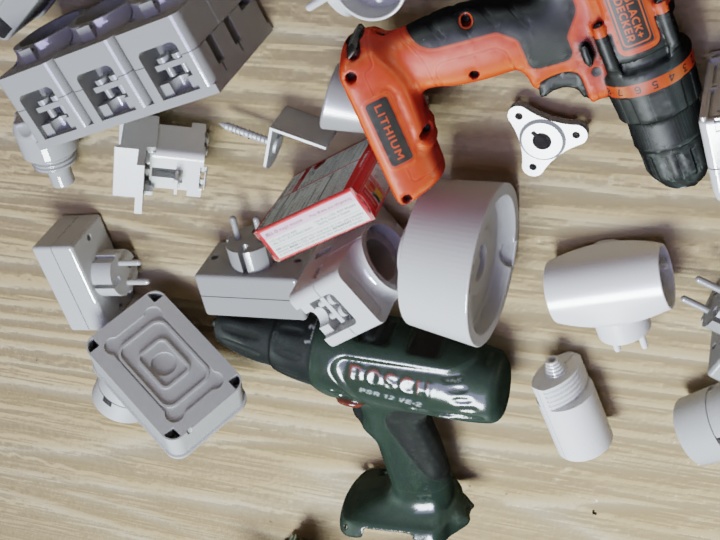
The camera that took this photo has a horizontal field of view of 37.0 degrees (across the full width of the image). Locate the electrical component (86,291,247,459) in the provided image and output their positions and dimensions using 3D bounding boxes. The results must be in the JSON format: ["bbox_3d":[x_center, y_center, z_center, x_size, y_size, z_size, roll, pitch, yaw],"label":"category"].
[{"bbox_3d":[-0.152,0.084,0.851,0.113,0.078,0.057,44,160,16],"label":"electrical component"}]

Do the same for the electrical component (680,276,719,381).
[{"bbox_3d":[0.246,0.028,0.693,0.076,0.047,0.083,25,132,2],"label":"electrical component"}]

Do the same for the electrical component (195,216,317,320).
[{"bbox_3d":[-0.077,-0.008,0.795,0.083,0.047,0.075,2,126,21],"label":"electrical component"}]

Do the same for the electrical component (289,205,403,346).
[{"bbox_3d":[0.000,0.000,0.742,0.056,0.089,0.050,-28,112,36],"label":"electrical component"}]

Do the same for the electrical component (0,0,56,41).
[{"bbox_3d":[-0.228,-0.222,0.680,0.109,0.056,0.109,44,129,-14],"label":"electrical component"}]

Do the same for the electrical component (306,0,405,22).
[{"bbox_3d":[0.002,-0.170,0.615,0.079,0.077,0.043,-21,116,34],"label":"electrical component"}]

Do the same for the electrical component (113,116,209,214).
[{"bbox_3d":[-0.138,-0.079,0.750,0.064,0.081,0.042,5,132,-11],"label":"electrical component"}]

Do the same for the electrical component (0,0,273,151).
[{"bbox_3d":[-0.146,-0.141,0.689,0.150,0.089,0.061,-12,121,29],"label":"electrical component"}]

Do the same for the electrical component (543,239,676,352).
[{"bbox_3d":[0.172,0.023,0.721,0.077,0.044,0.079,-9,122,28],"label":"electrical component"}]

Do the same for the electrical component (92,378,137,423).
[{"bbox_3d":[-0.197,0.095,0.921,0.055,0.055,0.047,27,128,0],"label":"electrical component"}]

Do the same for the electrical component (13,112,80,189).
[{"bbox_3d":[-0.228,-0.090,0.794,0.043,0.043,0.062,5,129,19],"label":"electrical component"}]

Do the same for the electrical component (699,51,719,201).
[{"bbox_3d":[0.223,-0.077,0.587,0.062,0.096,0.061,-6,124,26],"label":"electrical component"}]

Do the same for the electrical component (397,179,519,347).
[{"bbox_3d":[0.059,-0.008,0.703,0.060,0.108,0.108,11,130,21],"label":"electrical component"}]

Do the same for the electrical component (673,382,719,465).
[{"bbox_3d":[0.252,0.106,0.749,0.047,0.055,0.055,-28,112,40],"label":"electrical component"}]

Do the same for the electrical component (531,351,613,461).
[{"bbox_3d":[0.153,0.096,0.787,0.043,0.043,0.081,-10,122,28],"label":"electrical component"}]

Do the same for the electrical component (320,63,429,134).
[{"bbox_3d":[0.011,-0.103,0.689,0.065,0.044,0.044,17,131,2],"label":"electrical component"}]

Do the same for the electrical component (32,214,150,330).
[{"bbox_3d":[-0.203,0.002,0.854,0.076,0.047,0.083,-1,126,23],"label":"electrical component"}]
